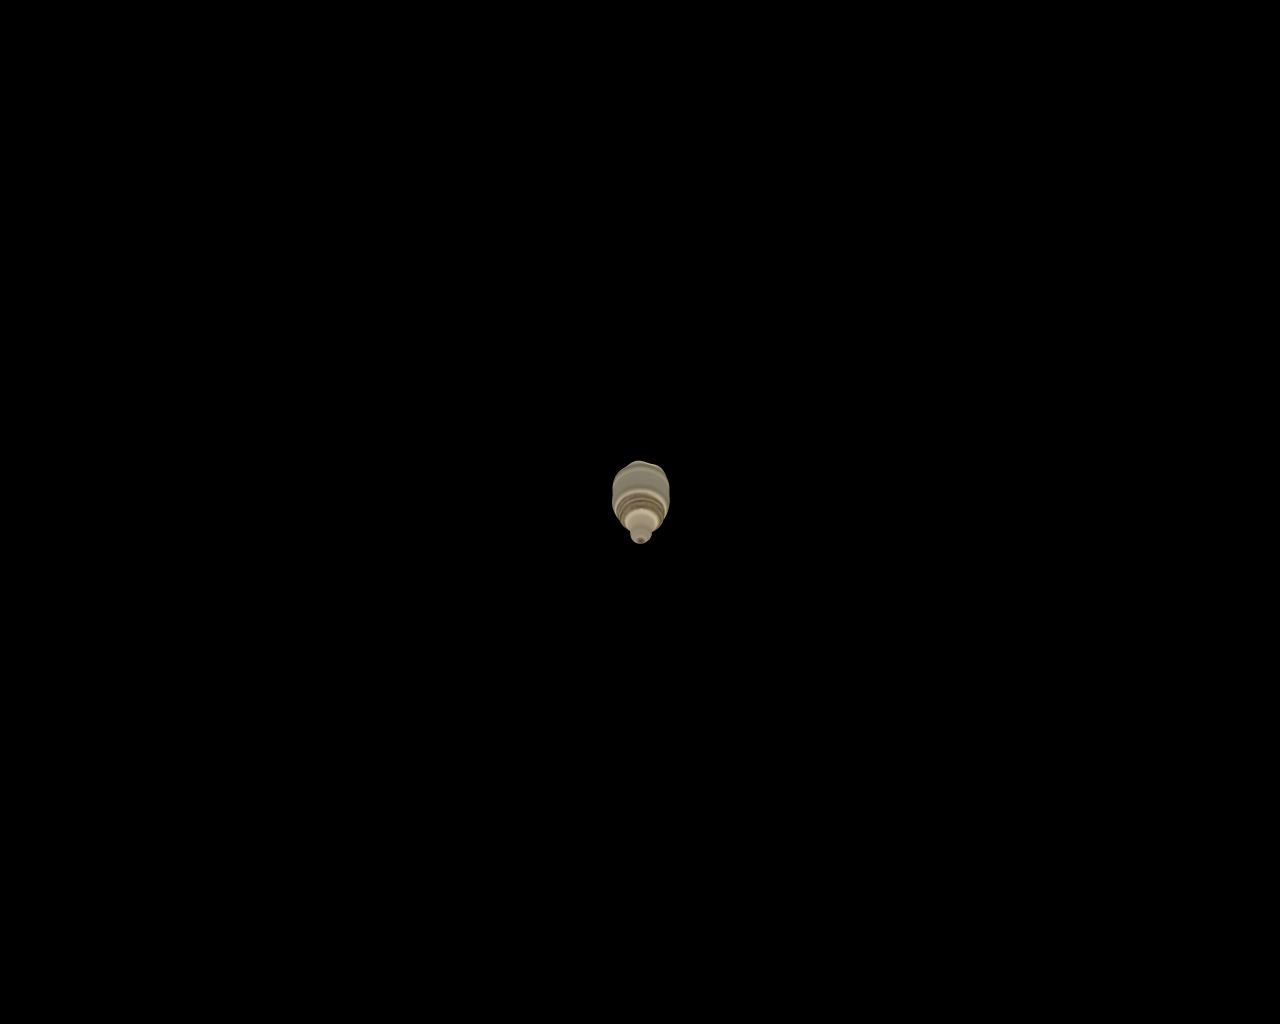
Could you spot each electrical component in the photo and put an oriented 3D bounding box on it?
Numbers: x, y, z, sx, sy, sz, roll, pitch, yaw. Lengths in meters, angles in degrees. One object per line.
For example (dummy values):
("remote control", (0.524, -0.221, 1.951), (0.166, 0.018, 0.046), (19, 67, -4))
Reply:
("electrical component", (0.001, -0.003, 0.650), (0.035, 0.035, 0.061), (0, 40, 0))
